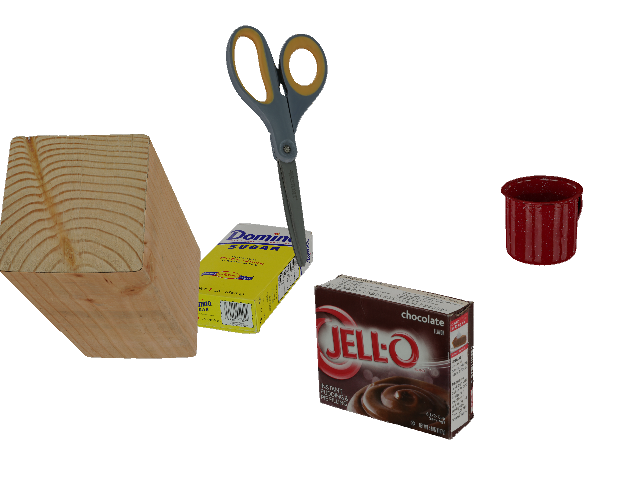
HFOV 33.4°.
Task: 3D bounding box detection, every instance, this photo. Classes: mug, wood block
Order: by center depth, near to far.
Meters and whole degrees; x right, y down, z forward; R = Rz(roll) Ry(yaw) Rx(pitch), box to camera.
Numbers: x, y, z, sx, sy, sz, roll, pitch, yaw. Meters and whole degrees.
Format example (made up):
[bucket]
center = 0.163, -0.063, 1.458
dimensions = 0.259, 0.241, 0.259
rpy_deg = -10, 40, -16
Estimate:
[wood block]
center = -0.143, 0.013, 0.736
dimensions = 0.090, 0.091, 0.206
rpy_deg = 0, -20, 3
[mug]
center = 0.267, -0.026, 1.252
dimensions = 0.117, 0.081, 0.093
rpy_deg = -23, 29, -37

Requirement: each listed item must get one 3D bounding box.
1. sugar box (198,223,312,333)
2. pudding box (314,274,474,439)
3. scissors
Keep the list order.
[sugar box]
center = -0.078, 0.036, 1.139
dimensions = 0.093, 0.048, 0.176
rpy_deg = 7, 28, 16
[pudding box]
center = 0.050, 0.078, 0.737
dimensions = 0.114, 0.090, 0.039
rpy_deg = 9, 21, 34
[scissors]
center = -0.016, -0.087, 0.884
dimensions = 0.096, 0.202, 0.016
rpy_deg = -22, -1, -25
